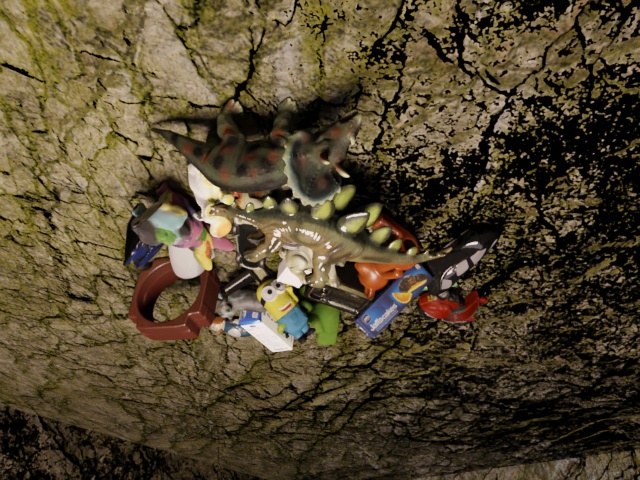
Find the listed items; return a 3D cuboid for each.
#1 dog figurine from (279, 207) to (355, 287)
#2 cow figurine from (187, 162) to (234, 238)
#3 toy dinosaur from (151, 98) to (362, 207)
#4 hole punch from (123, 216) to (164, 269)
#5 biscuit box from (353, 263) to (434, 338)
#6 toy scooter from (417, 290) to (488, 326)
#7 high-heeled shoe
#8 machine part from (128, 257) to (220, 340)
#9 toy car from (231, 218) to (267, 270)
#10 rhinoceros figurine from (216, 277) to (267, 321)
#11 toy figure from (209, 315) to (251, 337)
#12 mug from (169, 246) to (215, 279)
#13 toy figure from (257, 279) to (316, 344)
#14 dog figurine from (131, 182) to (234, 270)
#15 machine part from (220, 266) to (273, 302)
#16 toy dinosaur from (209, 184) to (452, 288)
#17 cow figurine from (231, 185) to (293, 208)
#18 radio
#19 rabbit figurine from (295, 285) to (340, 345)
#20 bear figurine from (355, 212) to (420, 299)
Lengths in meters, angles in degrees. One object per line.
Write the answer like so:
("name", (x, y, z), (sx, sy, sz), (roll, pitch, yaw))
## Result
("dog figurine", (0.000, -0.006, 1.197), (0.172, 0.121, 0.190), (5, 130, -5))
("cow figurine", (-0.224, -0.088, 1.067), (0.098, 0.068, 0.167), (30, 132, 38))
("toy dinosaur", (-0.117, -0.140, 0.927), (0.405, 0.192, 0.131), (-6, 141, 12))
("hole punch", (-0.391, 0.000, 1.228), (0.092, 0.116, 0.142), (19, 143, -31))
("biscuit box", (0.169, 0.138, 1.244), (0.063, 0.203, 0.059), (46, 170, 3))
("toy scooter", (0.352, 0.167, 1.394), (0.184, 0.075, 0.135), (19, 143, -24))
("high-heeled shoe", (0.327, 0.049, 1.249), (0.145, 0.086, 0.248), (-21, 155, -11))
("machine part", (-0.360, 0.145, 1.343), (0.202, 0.201, 0.087), (-6, 145, 15))
("toy car", (-0.161, 0.004, 1.249), (0.074, 0.056, 0.201), (10, 143, 4))
("rhinoceros figurine", (-0.226, 0.163, 1.430), (0.190, 0.112, 0.073), (0, 147, -6))
("toy figure", (-0.280, 0.252, 1.609), (0.154, 0.058, 0.064), (12, 105, -7))
("mug", (-0.312, 0.028, 1.284), (0.110, 0.081, 0.107), (-9, 138, 1))
("toy figure", (-0.091, 0.179, 1.361), (0.180, 0.082, 0.089), (52, 133, -1))
("dog figurine", (-0.284, -0.012, 1.148), (0.108, 0.192, 0.219), (-44, 120, 6))
("machine part", (-0.192, 0.102, 1.367), (0.139, 0.039, 0.084), (-35, 144, 0))
("toy dinosaur", (0.023, -0.007, 1.020), (0.471, 0.105, 0.198), (16, 129, -22))
("cow figurine", (-0.086, -0.099, 1.063), (0.127, 0.085, 0.195), (6, 157, -32))
("radio", (0.080, 0.126, 1.358), (0.229, 0.073, 0.131), (22, 144, -14))
("rabbit figurine", (-0.032, 0.199, 1.447), (0.170, 0.121, 0.159), (5, 138, 1))
("bear figurine", (0.130, 0.043, 1.220), (0.132, 0.120, 0.196), (27, 144, -21))
